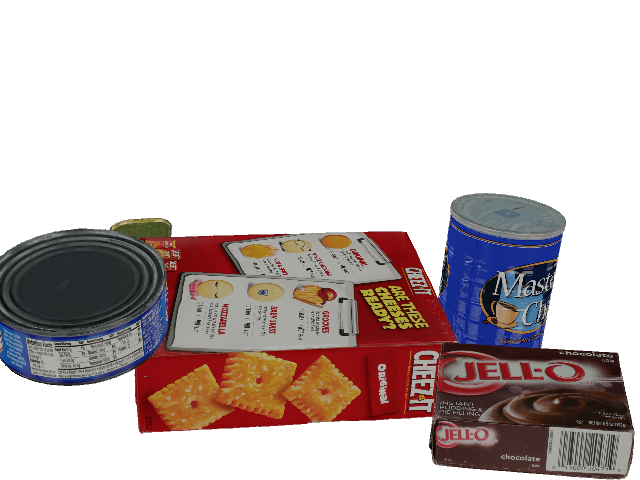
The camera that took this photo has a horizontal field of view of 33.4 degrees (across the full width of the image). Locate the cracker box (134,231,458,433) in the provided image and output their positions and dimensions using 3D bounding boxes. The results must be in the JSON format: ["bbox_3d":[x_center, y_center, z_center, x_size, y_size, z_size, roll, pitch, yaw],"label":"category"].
[{"bbox_3d":[-0.026,0.061,0.774,0.213,0.072,0.164,-1,29,-9],"label":"cracker box"}]

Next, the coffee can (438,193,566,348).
[{"bbox_3d":[0.161,0.039,0.975,0.103,0.140,0.103,5,21,-2],"label":"coffee can"}]

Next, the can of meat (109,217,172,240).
[{"bbox_3d":[-0.160,0.039,0.966,0.057,0.084,0.102,-4,27,-4],"label":"can of meat"}]

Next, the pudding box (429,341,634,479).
[{"bbox_3d":[0.125,0.099,0.638,0.113,0.039,0.090,5,25,8],"label":"pudding box"}]

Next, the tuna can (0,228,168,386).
[{"bbox_3d":[-0.116,0.031,0.513,0.086,0.034,0.086,1,33,-1],"label":"tuna can"}]
